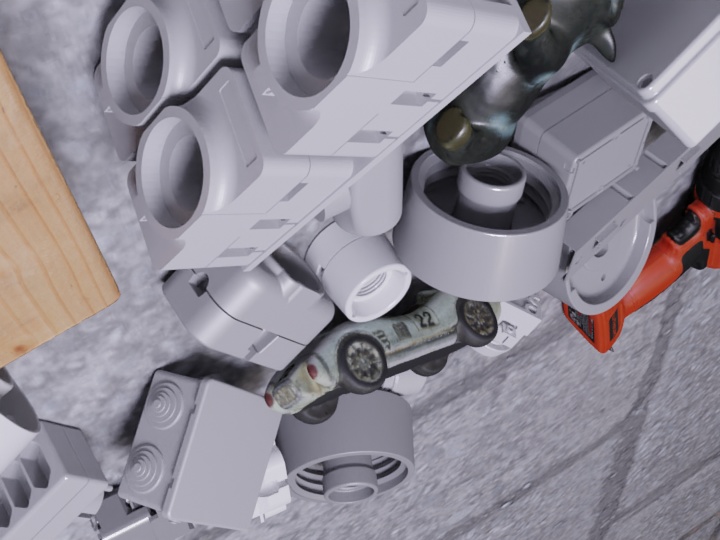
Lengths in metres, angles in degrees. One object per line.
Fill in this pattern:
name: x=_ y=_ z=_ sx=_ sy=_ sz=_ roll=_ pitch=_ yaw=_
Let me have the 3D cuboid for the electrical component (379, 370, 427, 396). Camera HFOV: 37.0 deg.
electrical component: x=0.015 y=0.077 z=0.808 sx=0.078 sy=0.040 sz=0.040 roll=-3 pitch=134 yaw=-42

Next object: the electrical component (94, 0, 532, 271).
electrical component: x=-0.035 y=-0.086 z=0.432 sx=0.060 sy=0.105 sz=0.186 roll=-4 pitch=156 yaw=-43

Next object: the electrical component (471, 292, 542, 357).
electrical component: x=0.109 y=0.035 z=0.837 sx=0.048 sy=0.066 sz=0.055 roll=26 pitch=126 yaw=-16

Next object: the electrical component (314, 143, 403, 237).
electrical component: x=-0.012 y=-0.052 z=0.616 sx=0.079 sy=0.043 sz=0.077 roll=-27 pitch=146 yaw=-18

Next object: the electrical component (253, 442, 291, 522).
electrical component: x=-0.089 y=0.149 z=0.776 sx=0.057 sy=0.058 sz=0.078 roll=-19 pitch=121 yaw=-22

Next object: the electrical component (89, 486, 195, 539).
electrical component: x=-0.155 y=0.170 z=0.753 sx=0.064 sy=0.042 sz=0.081 roll=-25 pitch=145 yaw=-18

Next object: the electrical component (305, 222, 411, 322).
electrical component: x=0.000 y=0.000 z=0.690 sx=0.055 sy=0.047 sz=0.055 roll=-26 pitch=146 yaw=-19

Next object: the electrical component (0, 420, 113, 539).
electrical component: x=-0.188 y=0.139 z=0.676 sx=0.066 sy=0.047 sz=0.077 roll=-45 pitch=147 yaw=9

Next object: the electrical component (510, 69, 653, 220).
electrical component: x=0.149 y=-0.090 z=0.719 sx=0.096 sy=0.061 sz=0.061 roll=-33 pitch=151 yaw=-25

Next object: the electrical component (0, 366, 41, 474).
electrical component: x=-0.206 y=0.062 z=0.519 sx=0.064 sy=0.099 sz=0.099 roll=-42 pitch=148 yaw=-6

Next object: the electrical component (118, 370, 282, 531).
electrical component: x=-0.103 y=0.116 z=0.698 sx=0.100 sy=0.048 sz=0.099 roll=31 pitch=71 yaw=-56

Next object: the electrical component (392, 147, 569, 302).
electrical component: x=0.077 y=-0.038 z=0.667 sx=0.108 sy=0.108 sz=0.060 roll=-19 pitch=137 yaw=-29

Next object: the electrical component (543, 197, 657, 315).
electrical component: x=0.163 y=-0.027 z=0.797 sx=0.108 sy=0.060 sz=0.108 roll=-22 pitch=123 yaw=-37

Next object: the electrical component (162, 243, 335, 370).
electrical component: x=-0.062 y=0.015 z=0.641 sx=0.059 sy=0.053 sz=0.095 roll=-46 pitch=147 yaw=11

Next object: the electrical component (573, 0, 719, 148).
electrical component: x=0.195 y=-0.145 z=0.638 sx=0.056 sy=0.108 sz=0.108 roll=36 pitch=105 yaw=-33

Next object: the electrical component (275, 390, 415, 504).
electrical component: x=-0.010 y=0.140 z=0.805 sx=0.108 sy=0.060 sz=0.108 roll=-6 pitch=148 yaw=-4
